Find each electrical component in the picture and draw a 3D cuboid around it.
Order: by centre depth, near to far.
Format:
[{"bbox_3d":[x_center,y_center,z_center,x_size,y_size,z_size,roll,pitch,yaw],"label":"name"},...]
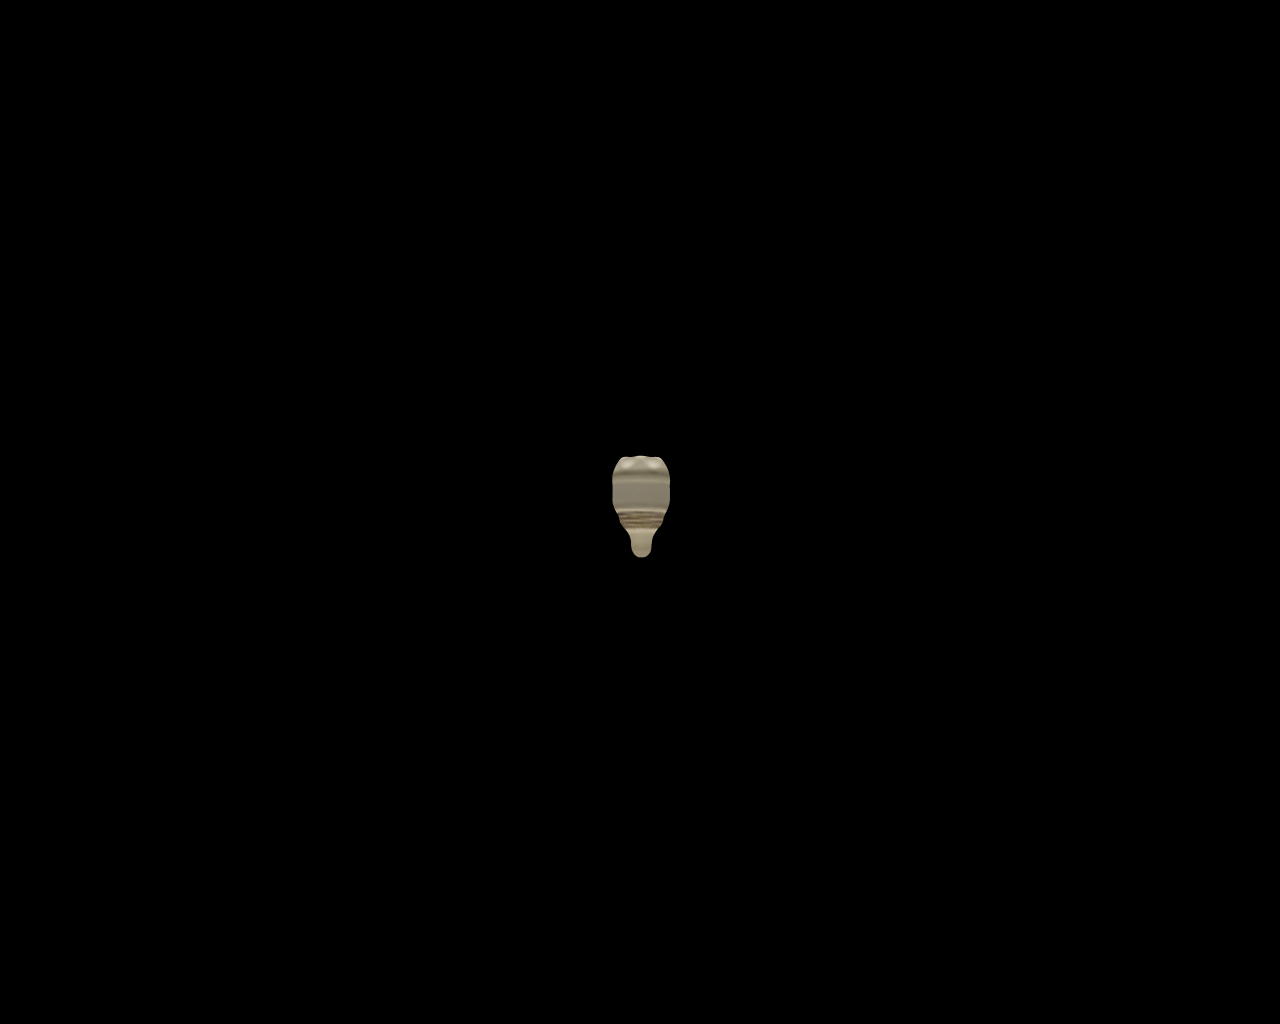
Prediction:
[{"bbox_3d":[0.001,-0.003,0.650,0.035,0.061,0.035,0,-4,0],"label":"electrical component"}]
